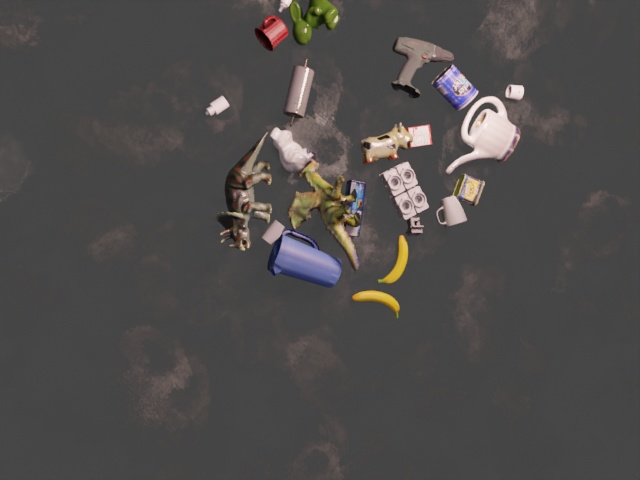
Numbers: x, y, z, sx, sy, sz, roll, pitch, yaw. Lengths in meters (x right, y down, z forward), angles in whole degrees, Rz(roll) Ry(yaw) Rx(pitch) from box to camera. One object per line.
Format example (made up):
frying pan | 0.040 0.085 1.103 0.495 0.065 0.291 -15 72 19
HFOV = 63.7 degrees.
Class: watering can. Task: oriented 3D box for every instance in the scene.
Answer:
watering can | 0.615 -0.362 1.927 0.223 0.349 0.104 27 -4 -12

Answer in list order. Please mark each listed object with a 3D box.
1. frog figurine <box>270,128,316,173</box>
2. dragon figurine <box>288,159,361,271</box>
frog figurine | -0.112 -0.304 1.760 0.158 0.121 0.140 26 26 -30
dragon figurine | 0.005 -0.090 1.796 0.242 0.413 0.122 -7 -7 23
